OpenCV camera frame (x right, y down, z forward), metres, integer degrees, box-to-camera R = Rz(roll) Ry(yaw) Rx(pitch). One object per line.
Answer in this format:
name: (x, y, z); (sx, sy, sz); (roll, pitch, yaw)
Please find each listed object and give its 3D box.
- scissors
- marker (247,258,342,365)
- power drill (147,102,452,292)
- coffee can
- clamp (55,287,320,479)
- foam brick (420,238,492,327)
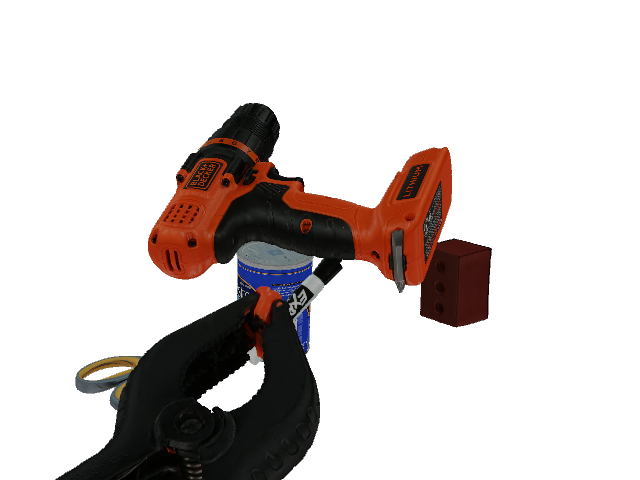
scissors: (-0.147, 0.130, 1.089); (0.201, 0.016, 0.096); (-12, 31, -28)
marker: (-0.023, 0.057, 0.923); (0.020, 0.121, 0.020); (38, -17, 14)
power drill: (-0.007, -0.035, 0.744); (0.188, 0.057, 0.184); (5, 41, 18)
coffee can: (-0.063, 0.080, 1.442); (0.103, 0.140, 0.103); (2, 20, -1)
clamp: (-0.041, 0.087, 0.397); (0.120, 0.039, 0.171); (24, 49, 17)
foam brick: (0.138, 0.043, 1.095); (0.051, 0.078, 0.053); (-14, 21, -40)
